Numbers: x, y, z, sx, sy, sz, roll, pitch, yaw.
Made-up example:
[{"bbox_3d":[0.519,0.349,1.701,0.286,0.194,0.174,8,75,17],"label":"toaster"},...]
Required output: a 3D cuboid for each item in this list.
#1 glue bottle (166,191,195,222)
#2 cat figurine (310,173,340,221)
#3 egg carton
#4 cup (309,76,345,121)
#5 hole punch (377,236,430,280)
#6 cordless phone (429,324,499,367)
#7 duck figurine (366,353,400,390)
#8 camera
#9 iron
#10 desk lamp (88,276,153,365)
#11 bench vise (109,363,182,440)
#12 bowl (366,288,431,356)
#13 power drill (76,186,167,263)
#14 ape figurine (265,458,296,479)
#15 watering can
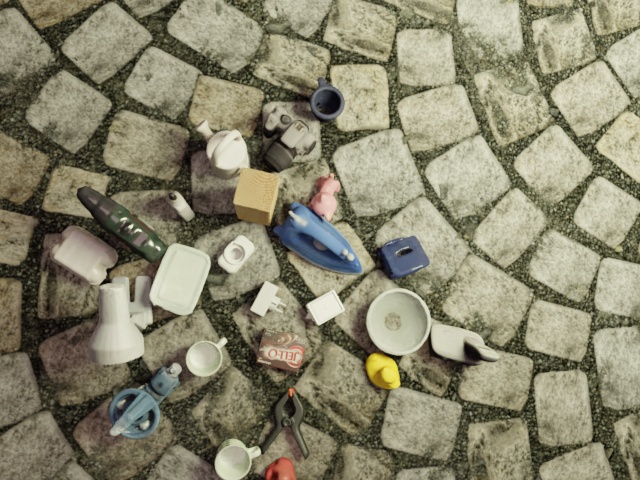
[{"bbox_3d":[-0.349,-0.092,1.401,0.037,0.173,0.078,-43,88,-9],"label":"glue bottle"},{"bbox_3d":[0.015,-0.111,1.470,0.067,0.117,0.128,16,82,-3],"label":"cat figurine"},{"bbox_3d":[-0.581,0.036,1.414,0.150,0.069,0.107,31,81,-1],"label":"egg carton"},{"bbox_3d":[0.011,-0.362,1.512,0.092,0.095,0.118,-16,85,-7],"label":"cup"},{"bbox_3d":[0.215,0.043,1.485,0.109,0.091,0.101,-21,85,-8],"label":"hole punch"},{"bbox_3d":[0.356,0.266,1.425,0.147,0.185,0.094,11,82,-4],"label":"cordless phone"},{"bbox_3d":[0.164,0.334,1.446,0.077,0.086,0.104,-38,88,-9],"label":"duck figurine"},{"bbox_3d":[-0.099,-0.255,1.484,0.143,0.100,0.137,39,81,0],"label":"camera"},{"bbox_3d":[0.013,0.005,1.443,0.258,0.141,0.119,34,81,-1],"label":"iron"},{"bbox_3d":[-0.465,0.180,1.335,0.118,0.213,0.203,-3,83,-6],"label":"desk lamp"},{"bbox_3d":[-0.413,0.367,1.314,0.121,0.219,0.207,24,81,-2],"label":"bench vise"},{"bbox_3d":[0.195,0.209,1.471,0.167,0.074,0.167,1,83,-6],"label":"bowl"},{"bbox_3d":[-0.460,-0.030,1.364,0.229,0.208,0.076,38,81,0],"label":"power drill"},{"bbox_3d":[-0.091,0.573,1.387,0.078,0.092,0.076,33,81,-1],"label":"ape figurine"},{"bbox_3d":[-0.237,-0.222,1.418,0.173,0.194,0.101,22,81,-3],"label":"watering can"}]
